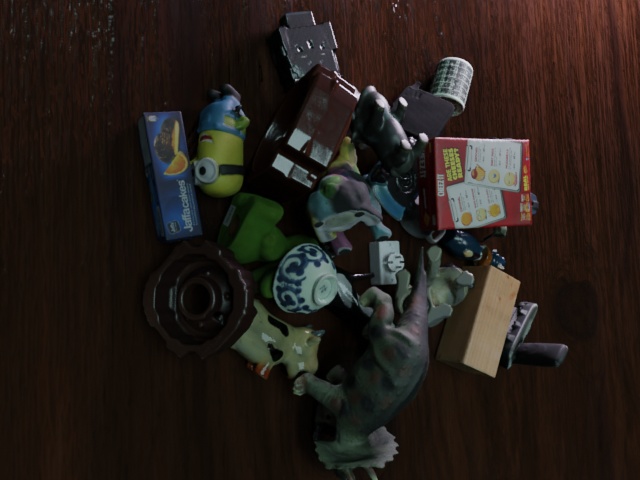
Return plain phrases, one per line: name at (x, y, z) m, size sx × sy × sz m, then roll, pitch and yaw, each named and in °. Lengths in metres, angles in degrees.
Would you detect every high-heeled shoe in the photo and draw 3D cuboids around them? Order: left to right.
high-heeled shoe at (0.058, 0.164, 0.975) m, size 0.145 × 0.086 × 0.248 m, roll -11°, pitch 86°, yaw -25°

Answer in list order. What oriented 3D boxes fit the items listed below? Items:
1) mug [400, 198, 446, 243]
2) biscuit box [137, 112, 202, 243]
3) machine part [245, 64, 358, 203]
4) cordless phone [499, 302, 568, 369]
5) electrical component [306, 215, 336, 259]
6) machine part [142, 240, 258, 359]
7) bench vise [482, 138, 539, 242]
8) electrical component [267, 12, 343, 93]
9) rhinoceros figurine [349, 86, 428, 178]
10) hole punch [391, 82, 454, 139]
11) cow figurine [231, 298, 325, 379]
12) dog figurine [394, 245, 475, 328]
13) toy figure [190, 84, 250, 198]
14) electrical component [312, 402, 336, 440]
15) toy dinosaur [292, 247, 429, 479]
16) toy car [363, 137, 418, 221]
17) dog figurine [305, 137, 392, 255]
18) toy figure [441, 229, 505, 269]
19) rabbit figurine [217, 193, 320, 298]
mug at (0.226, -0.055, 1.081) m, size 0.107 × 0.081 × 0.109 m, roll -41°, pitch 105°, yaw -32°
biscuit box at (-0.239, -0.098, 0.852) m, size 0.063 × 0.059 × 0.202 m, roll -10°, pitch 91°, yaw -28°
machine part at (-0.032, -0.168, 0.885) m, size 0.087 × 0.201 × 0.201 m, roll 30°, pitch 72°, yaw -20°
cordless phone at (0.442, 0.196, 1.111) m, size 0.088 × 0.184 × 0.146 m, roll 41°, pitch 69°, yaw -14°
electrical component at (-0.002, -0.003, 0.964) m, size 0.021 × 0.063 × 0.094 m, roll -26°, pitch 81°, yaw -21°
machine part at (-0.179, 0.089, 0.813) m, size 0.056 × 0.180 × 0.179 m, roll 15°, pitch 75°, yaw -69°
bench vise at (0.332, -0.122, 1.118) m, size 0.240 × 0.129 × 0.223 m, roll 15°, pitch 84°, yaw -14°
electrical component at (-0.029, -0.346, 0.985) m, size 0.115 × 0.058 × 0.134 m, roll -20°, pitch 96°, yaw -29°
rhinoceros figurine at (0.101, -0.197, 0.935) m, size 0.073 × 0.112 × 0.190 m, roll -27°, pitch 76°, yaw -37°
hole punch at (0.193, -0.233, 1.084) m, size 0.116 × 0.092 × 0.142 m, roll 32°, pitch 73°, yaw 14°
cow figurine at (-0.079, 0.165, 0.902) m, size 0.194 × 0.085 × 0.127 m, roll 43°, pitch 75°, yaw -17°
dog figurine at (0.219, 0.113, 1.033) m, size 0.172 × 0.190 × 0.121 m, roll -37°, pitch 66°, yaw 3°
toy figure at (-0.161, -0.159, 0.887) m, size 0.089 × 0.082 × 0.180 m, roll 12°, pitch 77°, yaw -23°
electrical component at (0.029, 0.311, 0.967) m, size 0.078 × 0.045 × 0.102 m, roll 6°, pitch 79°, yaw 2°
toy dinosaur at (0.098, 0.214, 0.852) m, size 0.131 × 0.192 × 0.404 m, roll 24°, pitch 102°, yaw -52°
toy car at (0.136, -0.117, 1.023) m, size 0.109 × 0.103 × 0.161 m, roll 46°, pitch 64°, yaw -26°
dog figurine at (0.030, -0.094, 0.920) m, size 0.191 × 0.108 × 0.219 m, roll 44°, pitch 26°, yaw -55°
toy figure at (0.326, 0.023, 1.136) m, size 0.154 × 0.058 × 0.064 m, roll 29°, pitch 60°, yaw -21°
rabbit figurine at (-0.076, 0.017, 0.895) m, size 0.170 × 0.121 × 0.159 m, roll 24°, pitch 81°, yaw -29°
